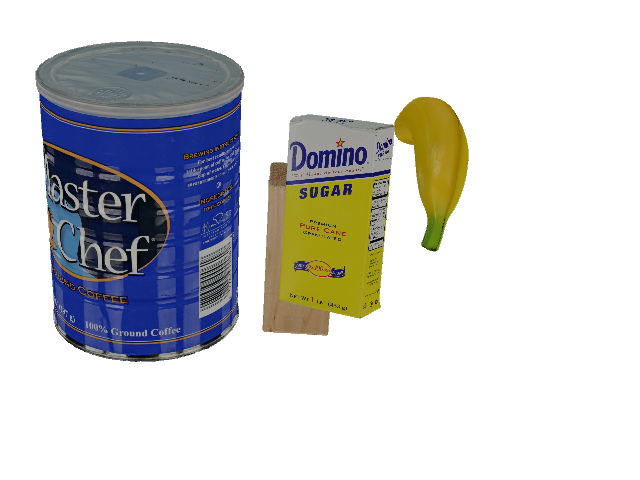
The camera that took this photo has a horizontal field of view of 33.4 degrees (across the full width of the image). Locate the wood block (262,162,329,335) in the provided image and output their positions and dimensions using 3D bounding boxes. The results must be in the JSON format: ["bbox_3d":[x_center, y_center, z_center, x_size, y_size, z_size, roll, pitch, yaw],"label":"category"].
[{"bbox_3d":[-0.027,0.010,1.400,0.090,0.206,0.091,3,24,-2],"label":"wood block"}]

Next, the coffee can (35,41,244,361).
[{"bbox_3d":[-0.093,-0.023,0.561,0.103,0.140,0.103,2,27,-1],"label":"coffee can"}]

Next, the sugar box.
[{"bbox_3d":[0.013,-0.024,0.988,0.093,0.176,0.048,10,17,29],"label":"sugar box"}]

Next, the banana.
[{"bbox_3d":[0.078,-0.069,0.783,0.037,0.070,0.197,26,26,-13],"label":"banana"}]
